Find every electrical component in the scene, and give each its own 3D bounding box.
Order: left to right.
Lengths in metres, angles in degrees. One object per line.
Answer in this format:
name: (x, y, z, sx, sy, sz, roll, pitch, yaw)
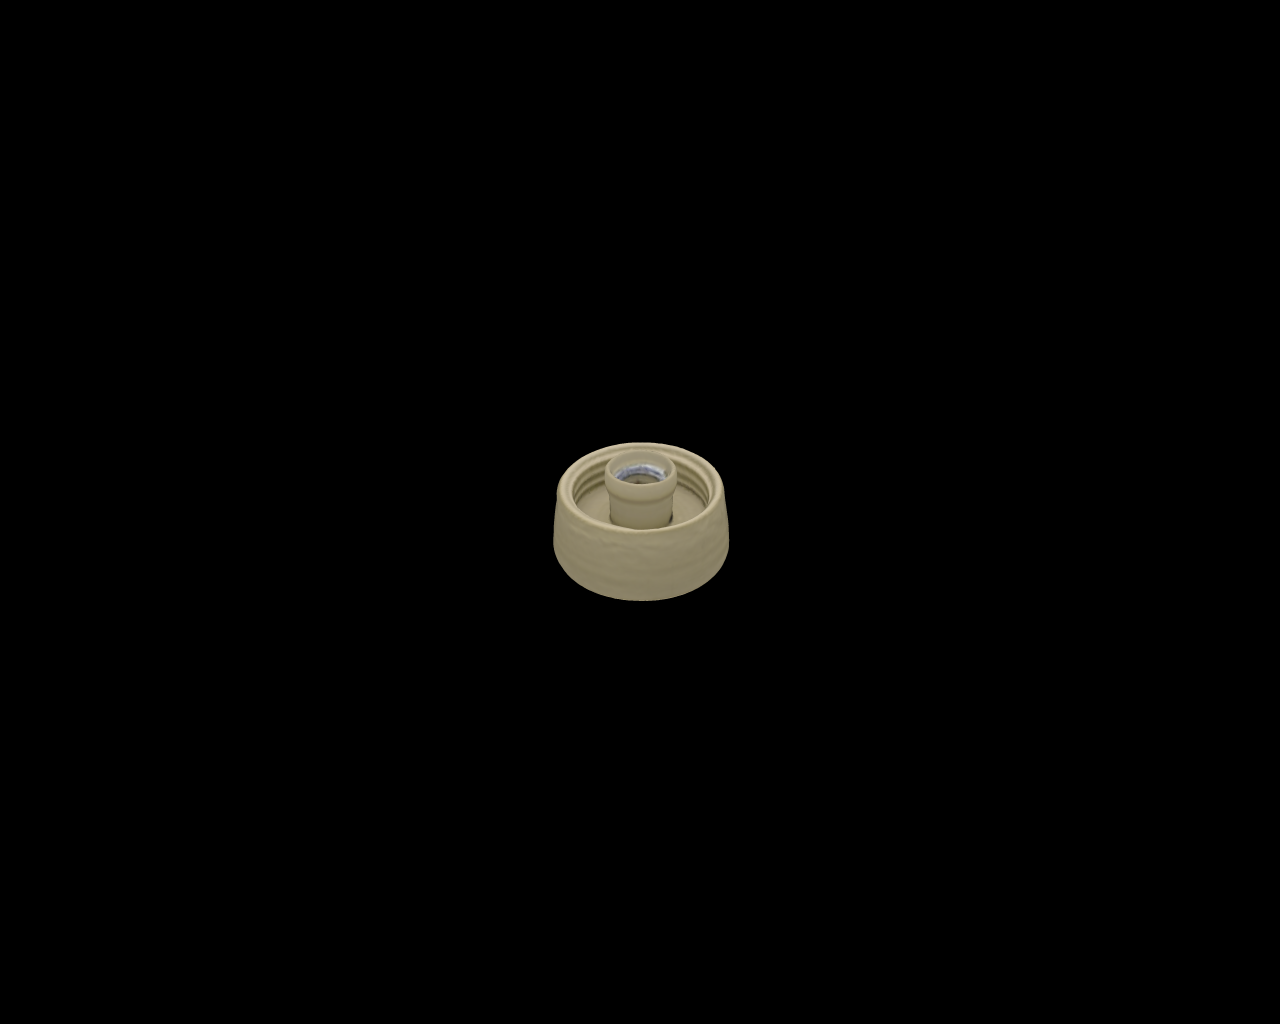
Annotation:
electrical component: (0.001, -0.003, 0.650, 0.108, 0.060, 0.108, 0, 35, 0)
